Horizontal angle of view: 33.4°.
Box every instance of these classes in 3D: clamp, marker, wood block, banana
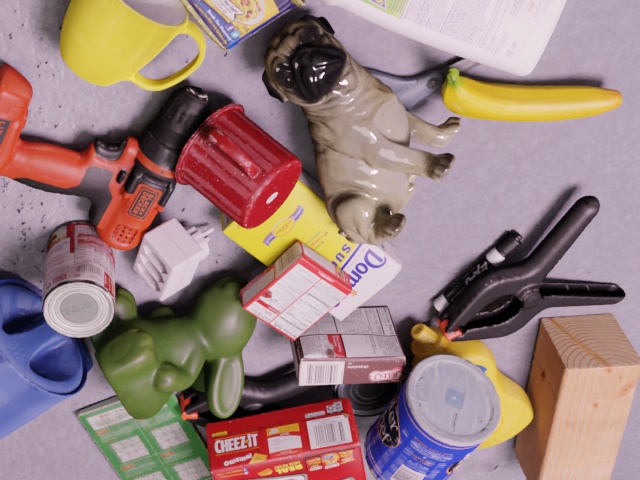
[{"bbox_3d":[-0.068,0.191,1.198,0.171,0.039,0.120,-6,127,-2],"label":"clamp"},{"bbox_3d":[0.170,0.034,1.146,0.020,0.020,0.121,34,112,-28],"label":"marker"},{"bbox_3d":[0.293,0.196,1.235,0.090,0.091,0.206,-3,125,-9],"label":"wood block"},{"bbox_3d":[0.222,0.044,1.137,0.210,0.036,0.164,-22,131,-1],"label":"clamp"},{"bbox_3d":[0.189,-0.132,1.009,0.197,0.070,0.037,1,89,-25],"label":"banana"}]

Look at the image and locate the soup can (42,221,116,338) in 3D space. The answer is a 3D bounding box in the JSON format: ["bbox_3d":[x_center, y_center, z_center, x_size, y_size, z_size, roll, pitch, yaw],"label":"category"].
[{"bbox_3d":[-0.230,0.037,1.024,0.068,0.102,0.068,-5,125,-8],"label":"soup can"}]

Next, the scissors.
[{"bbox_3d":[0.088,-0.158,1.001,0.202,0.016,0.096,-39,122,16],"label":"scissors"}]

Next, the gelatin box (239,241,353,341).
[{"bbox_3d":[-0.024,0.051,1.062,0.073,0.030,0.089,35,117,-31],"label":"gelatin box"}]

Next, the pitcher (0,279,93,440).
[{"bbox_3d":[-0.357,0.158,1.080,0.243,0.145,0.149,-35,111,18],"label":"pitcher"}]

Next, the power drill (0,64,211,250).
[{"bbox_3d":[-0.212,-0.088,0.969,0.187,0.057,0.185,22,118,-23],"label":"power drill"}]

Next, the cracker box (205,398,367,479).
[{"bbox_3d":[-0.030,0.273,1.217,0.164,0.072,0.214,-11,139,-1],"label":"cracker box"}]

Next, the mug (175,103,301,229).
[{"bbox_3d":[-0.072,-0.067,0.960,0.093,0.081,0.117,-49,166,-9],"label":"mug"}]

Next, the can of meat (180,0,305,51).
[{"bbox_3d":[-0.075,-0.222,0.904,0.084,0.057,0.102,-31,123,13],"label":"can of meat"}]

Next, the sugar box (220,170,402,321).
[{"bbox_3d":[-0.007,0.001,1.075,0.093,0.048,0.176,-41,120,18],"label":"sugar box"}]

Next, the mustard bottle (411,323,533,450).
[{"bbox_3d":[0.158,0.157,1.203,0.096,0.058,0.191,-28,124,19],"label":"mustard bottle"}]

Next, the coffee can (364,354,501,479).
[{"bbox_3d":[0.117,0.200,1.136,0.102,0.103,0.140,7,143,-15],"label":"coffee can"}]

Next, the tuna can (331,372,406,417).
[{"bbox_3d":[0.054,0.158,1.200,0.086,0.034,0.086,-4,125,-7],"label":"tuna can"}]

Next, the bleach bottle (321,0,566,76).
[{"bbox_3d":[0.084,-0.228,0.924,0.250,0.068,0.103,18,106,-16],"label":"bleach bottle"}]

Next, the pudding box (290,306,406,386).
[{"bbox_3d":[0.027,0.111,1.129,0.113,0.090,0.039,1,122,-10],"label":"pudding box"}]
